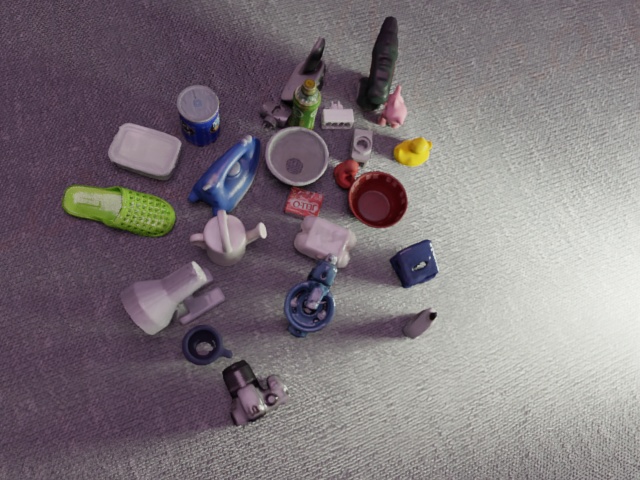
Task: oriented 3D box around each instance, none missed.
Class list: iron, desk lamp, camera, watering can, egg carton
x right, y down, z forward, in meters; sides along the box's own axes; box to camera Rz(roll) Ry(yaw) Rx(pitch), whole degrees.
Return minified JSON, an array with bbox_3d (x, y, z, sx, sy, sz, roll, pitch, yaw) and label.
[{"bbox_3d":[-0.224,-0.189,1.451,0.118,0.141,0.258,32,71,2],"label":"iron"},{"bbox_3d":[-0.329,0.125,1.300,0.203,0.213,0.118,-32,80,-16],"label":"desk lamp"},{"bbox_3d":[-0.155,0.341,1.319,0.143,0.100,0.137,-26,78,-15],"label":"camera"},{"bbox_3d":[-0.220,-0.013,1.369,0.173,0.194,0.101,-27,78,-15],"label":"watering can"},{"bbox_3d":[0.013,0.005,1.464,0.150,0.069,0.107,22,71,-1],"label":"egg carton"}]

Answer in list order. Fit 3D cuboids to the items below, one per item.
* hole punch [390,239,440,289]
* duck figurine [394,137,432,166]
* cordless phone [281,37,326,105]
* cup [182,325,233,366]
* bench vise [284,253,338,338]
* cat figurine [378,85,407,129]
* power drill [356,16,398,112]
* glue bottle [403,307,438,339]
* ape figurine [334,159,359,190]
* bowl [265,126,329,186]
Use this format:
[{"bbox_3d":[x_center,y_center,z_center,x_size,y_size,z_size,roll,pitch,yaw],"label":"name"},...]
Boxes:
[{"bbox_3d":[0.250,0.062,1.471,0.109,0.091,0.101,-23,78,-14],"label":"hole punch"},{"bbox_3d":[0.258,-0.251,1.571,0.104,0.086,0.077,-6,74,-10],"label":"duck figurine"},{"bbox_3d":[-0.037,-0.450,1.536,0.094,0.185,0.148,22,71,-1],"label":"cordless phone"},{"bbox_3d":[-0.258,0.253,1.334,0.118,0.095,0.092,19,71,-2],"label":"cup"},{"bbox_3d":[-0.018,0.117,1.346,0.121,0.219,0.207,8,72,-5],"label":"bench vise"},{"bbox_3d":[0.207,-0.367,1.582,0.067,0.117,0.128,13,72,-4],"label":"cat figurine"},{"bbox_3d":[0.157,-0.455,1.555,0.075,0.208,0.230,10,72,-5],"label":"power drill"},{"bbox_3d":[0.255,0.194,1.387,0.037,0.173,0.078,40,72,5],"label":"glue bottle"},{"bbox_3d":[0.077,-0.183,1.520,0.076,0.092,0.078,44,72,7],"label":"ape figurine"},{"bbox_3d":[-0.063,-0.211,1.517,0.167,0.074,0.167,2,73,-8],"label":"bowl"}]
